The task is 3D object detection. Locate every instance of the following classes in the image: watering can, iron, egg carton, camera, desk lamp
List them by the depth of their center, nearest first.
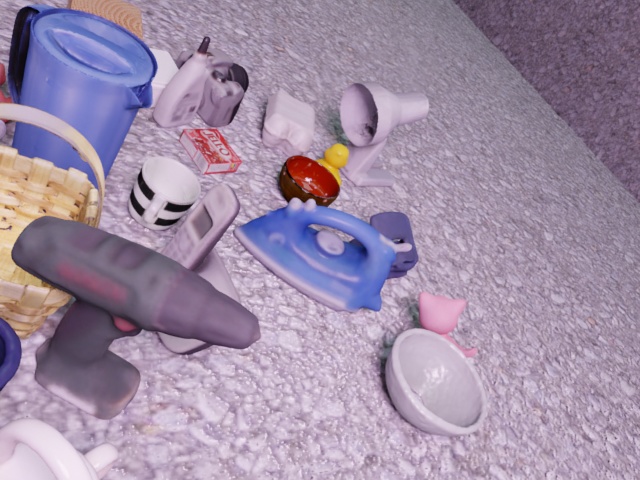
[{"bbox_3d":[-0.218,0.203,0.413,0.101,0.194,0.173,33,35,-7],"label":"watering can"},{"bbox_3d":[0.008,0.003,0.886,0.259,0.141,0.118,28,36,-14],"label":"iron"},{"bbox_3d":[-0.188,-0.303,1.096,0.143,0.100,0.137,49,36,16],"label":"camera"},{"bbox_3d":[-0.064,-0.234,1.155,0.107,0.069,0.150,23,37,-20],"label":"egg carton"},{"bbox_3d":[0.116,-0.219,1.170,0.204,0.213,0.117,-5,53,-44],"label":"desk lamp"}]

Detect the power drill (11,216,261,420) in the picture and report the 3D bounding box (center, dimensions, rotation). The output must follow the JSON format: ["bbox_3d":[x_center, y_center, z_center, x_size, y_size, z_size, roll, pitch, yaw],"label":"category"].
[{"bbox_3d":[-0.193,0.084,0.558,0.230,0.208,0.075,33,35,-7],"label":"power drill"}]

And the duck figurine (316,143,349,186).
[{"bbox_3d":[0.022,-0.147,1.117,0.077,0.086,0.104,32,35,-8],"label":"duck figurine"}]

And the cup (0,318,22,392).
[{"bbox_3d":[-0.330,0.111,0.506,0.117,0.095,0.092,46,36,12],"label":"cup"}]

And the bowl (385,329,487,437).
[{"bbox_3d":[0.155,0.216,0.831,0.168,0.074,0.167,24,37,-19],"label":"bowl"}]

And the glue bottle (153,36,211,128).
[{"bbox_3d":[-0.220,-0.268,0.964,0.037,0.173,0.078,46,36,12],"label":"glue bottle"}]

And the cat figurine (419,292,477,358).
[{"bbox_3d":[0.196,0.144,0.911,0.067,0.117,0.127,-12,58,-48],"label":"cat figurine"}]

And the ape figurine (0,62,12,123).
[{"bbox_3d":[-0.443,-0.202,0.765,0.078,0.092,0.076,36,35,-2],"label":"ape figurine"}]

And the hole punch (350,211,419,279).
[{"bbox_3d":[0.128,0.010,1.027,0.109,0.091,0.101,-5,53,-44],"label":"hole punch"}]

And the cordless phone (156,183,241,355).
[{"bbox_3d":[-0.137,0.035,0.684,0.094,0.185,0.147,-7,54,-45],"label":"cordless phone"}]

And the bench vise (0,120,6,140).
[{"bbox_3d":[-0.448,-0.206,0.654,0.208,0.219,0.121,23,37,-20],"label":"bench vise"}]
